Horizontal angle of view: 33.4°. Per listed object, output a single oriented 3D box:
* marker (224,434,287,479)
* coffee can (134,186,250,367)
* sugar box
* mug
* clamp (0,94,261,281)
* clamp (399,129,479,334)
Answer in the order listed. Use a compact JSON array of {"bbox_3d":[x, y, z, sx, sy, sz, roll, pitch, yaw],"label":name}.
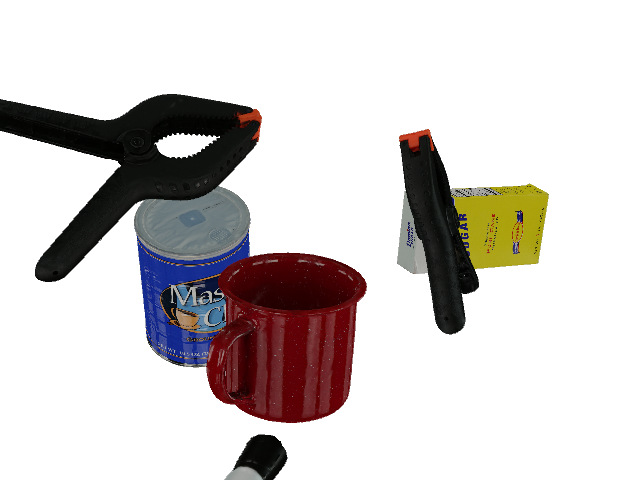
[{"bbox_3d":[-0.041,0.112,0.414,0.020,0.020,0.121,0,23,21],"label":"marker"},{"bbox_3d":[-0.115,0.032,0.988,0.103,0.140,0.103,1,40,-1],"label":"coffee can"},{"bbox_3d":[0.180,-0.014,1.256,0.176,0.093,0.048,-6,21,-26],"label":"sugar box"},{"bbox_3d":[-0.027,0.066,0.672,0.093,0.081,0.117,18,26,33],"label":"mug"},{"bbox_3d":[-0.140,-0.054,0.806,0.209,0.164,0.036,-11,-30,-16],"label":"clamp"},{"bbox_3d":[0.101,-0.006,0.915,0.039,0.171,0.120,-17,20,14],"label":"clamp"}]
